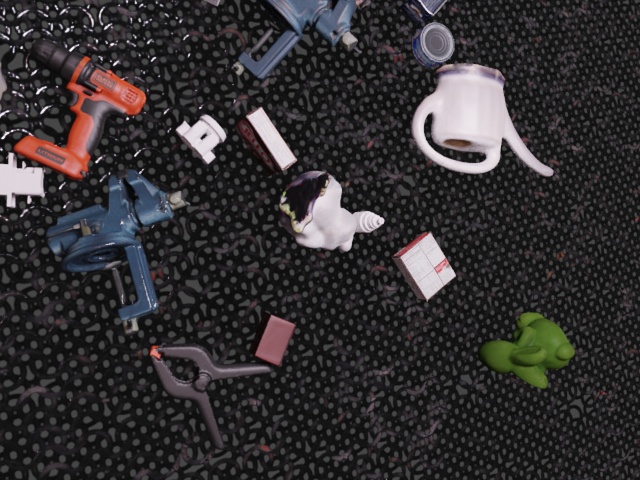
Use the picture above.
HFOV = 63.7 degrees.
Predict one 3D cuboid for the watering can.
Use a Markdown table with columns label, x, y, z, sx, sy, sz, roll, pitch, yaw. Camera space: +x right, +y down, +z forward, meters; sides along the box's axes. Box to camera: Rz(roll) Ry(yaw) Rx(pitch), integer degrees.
| label | x | y | z | sx | sy | sz | roll | pitch | yaw |
| --- | --- | --- | --- | --- | --- | --- | --- | --- | --- |
| watering can | 0.346 | -0.245 | 1.076 | 0.347 | 0.104 | 0.225 | 6 | 86 | -20 |

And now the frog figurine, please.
| label | x | y | z | sx | sy | sz | roll | pitch | yaw |
| --- | --- | --- | --- | --- | --- | --- | --- | --- | --- |
| frog figurine | 0.003 | -0.048 | 0.956 | 0.157 | 0.123 | 0.139 | 35 | 64 | -53 |
